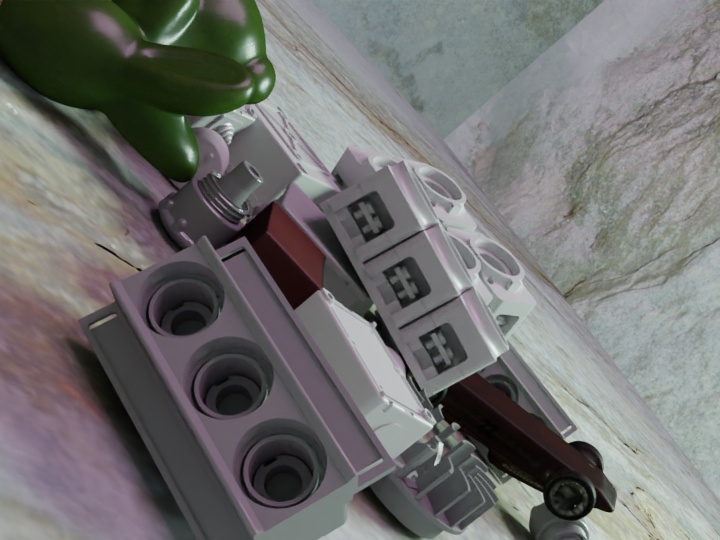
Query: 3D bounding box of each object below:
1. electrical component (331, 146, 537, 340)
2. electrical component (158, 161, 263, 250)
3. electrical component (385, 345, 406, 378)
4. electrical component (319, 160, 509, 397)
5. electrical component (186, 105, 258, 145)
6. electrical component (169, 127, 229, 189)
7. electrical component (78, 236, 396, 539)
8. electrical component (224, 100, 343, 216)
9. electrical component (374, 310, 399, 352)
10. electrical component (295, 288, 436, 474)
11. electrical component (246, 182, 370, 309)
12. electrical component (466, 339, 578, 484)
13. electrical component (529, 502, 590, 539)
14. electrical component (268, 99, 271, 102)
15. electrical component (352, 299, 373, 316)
[{"bbox_3d":[0.056,-0.024,0.908,0.105,0.060,0.186,8,38,-42],"label":"electrical component"},{"bbox_3d":[-0.086,-0.039,0.647,0.048,0.062,0.048,47,11,-12],"label":"electrical component"},{"bbox_3d":[0.011,0.069,0.725,0.040,0.040,0.078,48,11,-10],"label":"electrical component"},{"bbox_3d":[0.041,0.004,0.757,0.150,0.062,0.089,61,8,2],"label":"electrical component"},{"bbox_3d":[-0.127,-0.128,0.806,0.096,0.061,0.062,60,15,14],"label":"electrical component"},{"bbox_3d":[-0.110,-0.079,0.744,0.040,0.040,0.078,47,11,-12],"label":"electrical component"},{"bbox_3d":[-0.052,0.056,0.443,0.121,0.079,0.063,55,-17,25],"label":"electrical component"},{"bbox_3d":[-0.077,-0.092,0.878,0.108,0.056,0.109,53,11,16],"label":"electrical component"},{"bbox_3d":[0.042,0.045,0.919,0.066,0.048,0.055,48,3,-8],"label":"electrical component"},{"bbox_3d":[-0.015,0.061,0.594,0.062,0.061,0.096,36,17,-51],"label":"electrical component"},{"bbox_3d":[-0.039,-0.008,0.764,0.099,0.048,0.099,48,11,-11],"label":"electrical component"},{"bbox_3d":[0.116,0.113,0.926,0.121,0.079,0.063,53,-10,16],"label":"electrical component"},{"bbox_3d":[0.156,0.207,0.829,0.043,0.043,0.062,45,13,-21],"label":"electrical component"},{"bbox_3d":[-0.087,-0.127,0.986,0.055,0.045,0.045,50,11,2],"label":"electrical component"},{"bbox_3d":[0.000,0.000,0.849,0.042,0.063,0.081,15,33,-45],"label":"electrical component"}]
